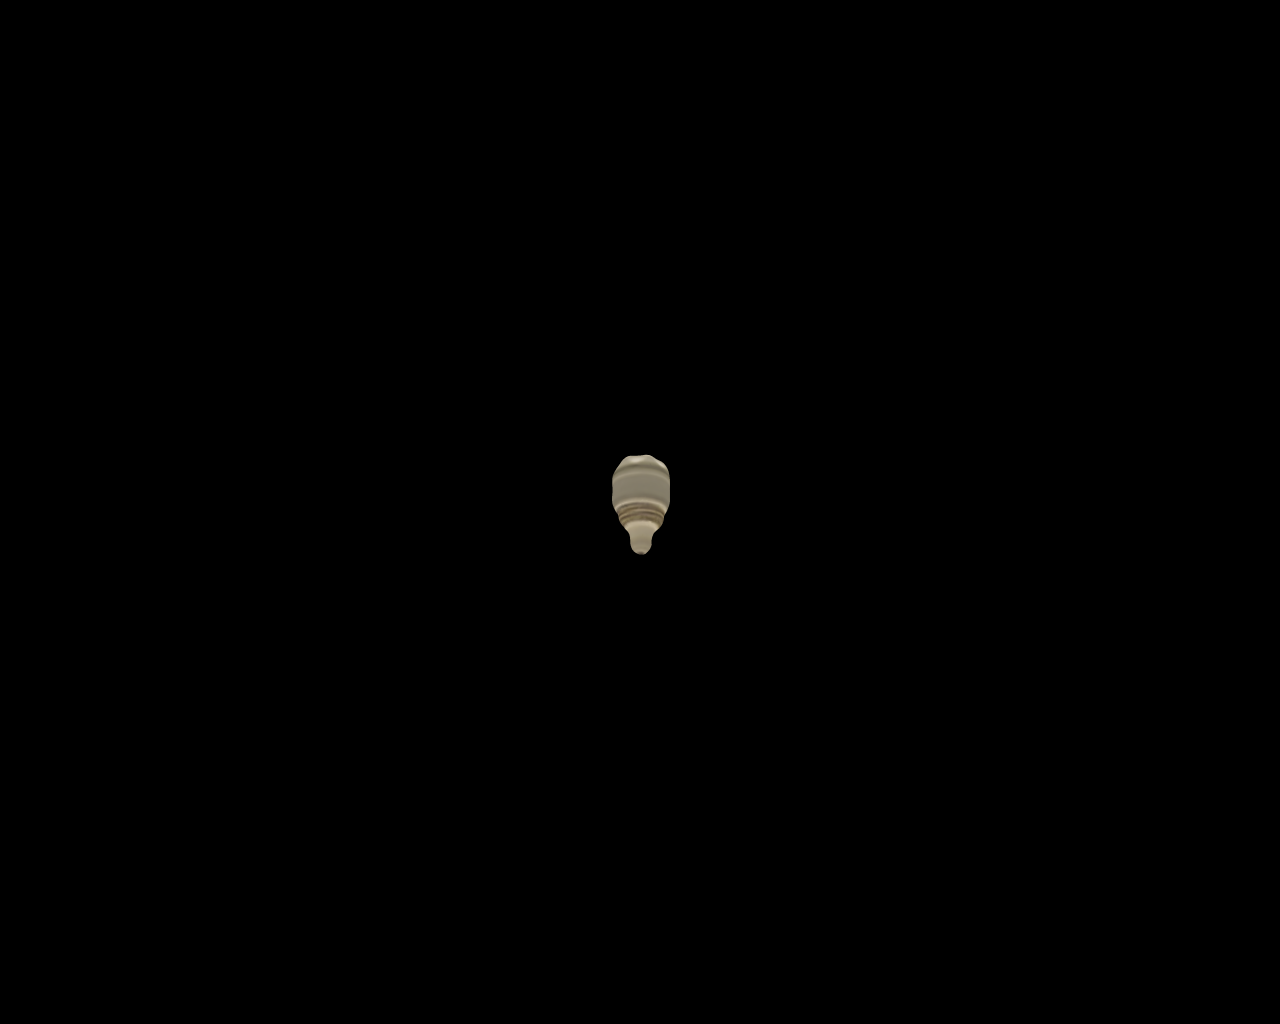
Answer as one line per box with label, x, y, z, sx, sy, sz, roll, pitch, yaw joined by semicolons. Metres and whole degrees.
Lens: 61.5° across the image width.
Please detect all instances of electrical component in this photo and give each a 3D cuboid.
electrical component;0.001;-0.003;0.650;0.035;0.061;0.035;0;-25;0
